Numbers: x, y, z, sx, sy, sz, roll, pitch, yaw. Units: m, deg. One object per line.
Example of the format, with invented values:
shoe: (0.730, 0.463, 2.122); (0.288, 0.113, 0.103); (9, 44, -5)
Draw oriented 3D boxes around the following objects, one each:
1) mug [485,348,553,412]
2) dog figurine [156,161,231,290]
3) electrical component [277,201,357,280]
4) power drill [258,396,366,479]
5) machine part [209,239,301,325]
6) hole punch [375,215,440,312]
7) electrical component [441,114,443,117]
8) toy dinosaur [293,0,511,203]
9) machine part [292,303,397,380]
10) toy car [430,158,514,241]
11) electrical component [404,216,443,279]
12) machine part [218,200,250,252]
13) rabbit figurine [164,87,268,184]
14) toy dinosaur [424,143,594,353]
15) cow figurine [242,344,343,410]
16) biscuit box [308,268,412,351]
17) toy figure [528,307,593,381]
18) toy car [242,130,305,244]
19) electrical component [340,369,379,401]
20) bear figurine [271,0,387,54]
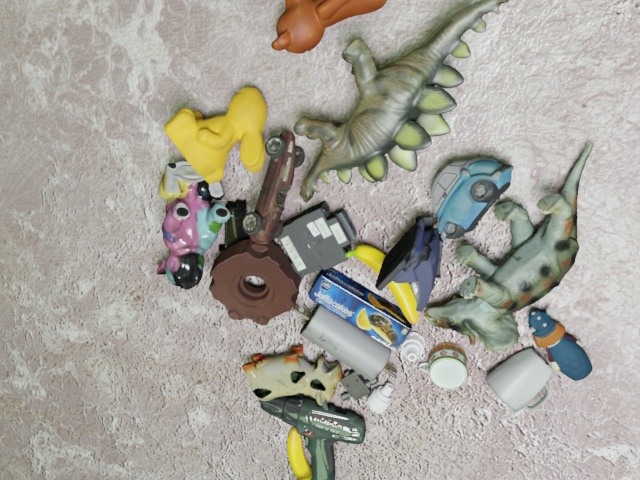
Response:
mug: (0.386, 0.263, 1.005); (0.109, 0.081, 0.107); (41, 103, 0)
dog figurine: (-0.257, -0.017, 1.022); (0.108, 0.192, 0.219); (-2, 143, -30)
electrical component: (-0.002, -0.003, 1.001); (0.134, 0.058, 0.114); (-23, 105, 18)
power drill: (-0.024, 0.436, 1.133); (0.232, 0.086, 0.207); (6, 85, 4)
machine part: (-0.126, 0.083, 1.037); (0.179, 0.056, 0.179); (3, 122, 5)
hole punch: (0.164, 0.041, 0.896); (0.092, 0.142, 0.115); (33, 127, 0)
electrical component: (0.160, -0.201, 0.904); (0.102, 0.045, 0.078); (-32, 102, 20)
toy dinosaur: (0.113, -0.219, 0.851); (0.199, 0.105, 0.471); (45, 118, 10)
machine part: (0.050, 0.197, 1.049); (0.243, 0.079, 0.079); (34, 112, -2)
toy car: (0.243, -0.082, 0.908); (0.103, 0.109, 0.161); (45, 125, 18)
electrical component: (0.185, 0.009, 0.971); (0.075, 0.048, 0.119); (-1, 108, 11)
machine part: (-0.161, -0.010, 1.041); (0.084, 0.039, 0.138); (9, 112, 13)
rabbit figurine: (-0.160, -0.189, 0.937); (0.173, 0.122, 0.162); (-39, 87, 0)
toy dinosaur: (0.354, 0.042, 0.917); (0.405, 0.131, 0.192); (-43, 122, 12)
cow figurine: (-0.048, 0.284, 1.097); (0.195, 0.085, 0.127); (-13, 100, 13)
biscuit box: (0.077, 0.128, 1.027); (0.203, 0.063, 0.059); (30, 112, -1)
toy figure: (0.430, 0.188, 0.980); (0.154, 0.064, 0.058); (49, 149, -2)
toy car: (-0.075, -0.090, 0.940); (0.053, 0.089, 0.202); (19, 90, 28)
electrical component: (0.072, 0.295, 1.109); (0.094, 0.021, 0.063); (-36, 99, 21)
bear figurine: (0.003, -0.379, 0.839); (0.196, 0.120, 0.131); (-17, 101, 22)
